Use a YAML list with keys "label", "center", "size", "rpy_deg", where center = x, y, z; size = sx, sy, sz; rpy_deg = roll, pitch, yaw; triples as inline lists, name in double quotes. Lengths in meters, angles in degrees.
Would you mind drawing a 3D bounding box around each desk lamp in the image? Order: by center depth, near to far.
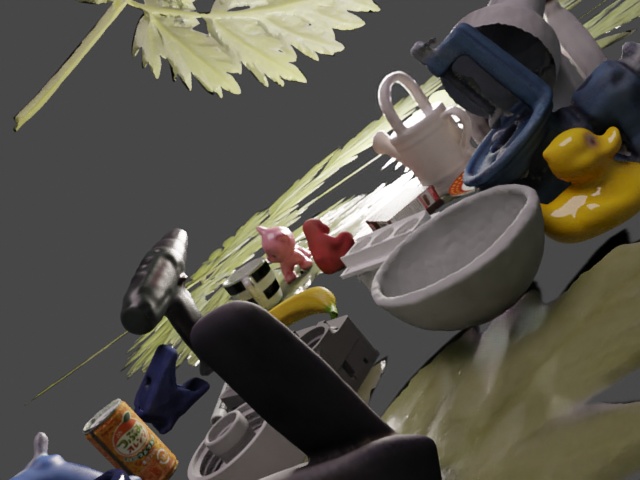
- label: "desk lamp"
  center: [0.248, -0.192, 0.649]
  size: [0.117, 0.214, 0.204]
  rpy_deg: [-23, 19, 50]

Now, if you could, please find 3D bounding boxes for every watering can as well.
- label: "watering can"
  center: [0.151, -0.165, 0.883]
  size: [0.172, 0.194, 0.101]
  rpy_deg: [-30, 15, 33]

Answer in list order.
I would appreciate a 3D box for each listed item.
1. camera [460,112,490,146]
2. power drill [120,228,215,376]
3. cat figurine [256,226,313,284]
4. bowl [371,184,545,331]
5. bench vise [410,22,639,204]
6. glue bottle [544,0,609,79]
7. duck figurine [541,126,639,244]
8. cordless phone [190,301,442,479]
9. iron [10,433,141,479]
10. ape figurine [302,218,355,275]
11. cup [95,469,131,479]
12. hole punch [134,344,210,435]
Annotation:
- label: "camera"
  center: [0.304, -0.230, 0.901]
  size: [0.136, 0.101, 0.143]
  rpy_deg: [-24, 19, 49]
- label: "power drill"
  center: [-0.214, 0.103, 0.915]
  size: [0.075, 0.208, 0.230]
  rpy_deg: [-33, 13, 22]
- label: "cat figurine"
  center: [-0.071, 0.012, 1.057]
  size: [0.067, 0.118, 0.127]
  rpy_deg: [-38, 12, 1]
- label: "bowl"
  center: [0.131, 0.028, 0.508]
  size: [0.167, 0.075, 0.167]
  rpy_deg: [-36, 12, 9]
- label: "bench vise"
  center: [0.203, -0.137, 0.560]
  size: [0.207, 0.220, 0.121]
  rpy_deg: [-37, 12, 6]
- label: "glue bottle"
  center: [0.342, -0.275, 0.784]
  size: [0.037, 0.173, 0.078]
  rpy_deg: [-36, 12, 9]
- label: "duck figurine"
  center: [0.228, -0.054, 0.502]
  size: [0.104, 0.086, 0.077]
  rpy_deg: [-35, 12, 14]
- label: "cordless phone"
  center: [-0.028, 0.122, 0.353]
  size: [0.147, 0.185, 0.094]
  rpy_deg: [-32, 14, 27]
- label: "iron"
  center: [-0.279, 0.304, 0.517]
  size: [0.118, 0.141, 0.258]
  rpy_deg: [-32, 13, 25]
- label: "ape figurine"
  center: [0.008, 0.003, 0.918]
  size: [0.076, 0.092, 0.077]
  rpy_deg: [-46, 14, -32]
- label: "cup"
  center: [-0.165, 0.254, 0.482]
  size: [0.117, 0.095, 0.092]
  rpy_deg: [-33, 13, 24]
- label: "hole punch"
  center: [-0.229, 0.214, 0.829]
  size: [0.101, 0.091, 0.108]
  rpy_deg: [-44, 13, -25]
